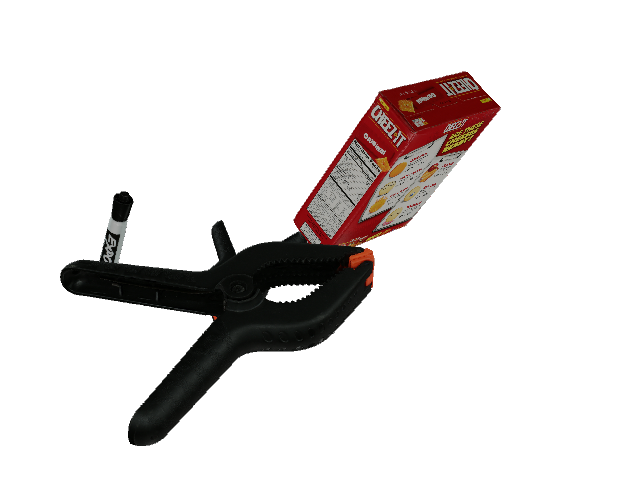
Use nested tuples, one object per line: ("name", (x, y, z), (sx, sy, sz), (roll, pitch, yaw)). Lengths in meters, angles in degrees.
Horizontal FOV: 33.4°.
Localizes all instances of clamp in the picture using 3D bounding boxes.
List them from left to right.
("clamp", (-0.064, 0.040, 0.717), (0.209, 0.036, 0.165), (-21, 46, -25))
("clamp", (-0.082, 0.035, 1.257), (0.120, 0.039, 0.171), (-2, 40, 10))

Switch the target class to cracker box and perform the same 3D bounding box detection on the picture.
("cracker box", (0.083, -0.087, 1.213), (0.163, 0.072, 0.214), (-21, -25, -45))

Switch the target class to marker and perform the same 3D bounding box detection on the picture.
("marker", (-0.201, 0.003, 1.035), (0.020, 0.121, 0.020), (14, 34, -10))
